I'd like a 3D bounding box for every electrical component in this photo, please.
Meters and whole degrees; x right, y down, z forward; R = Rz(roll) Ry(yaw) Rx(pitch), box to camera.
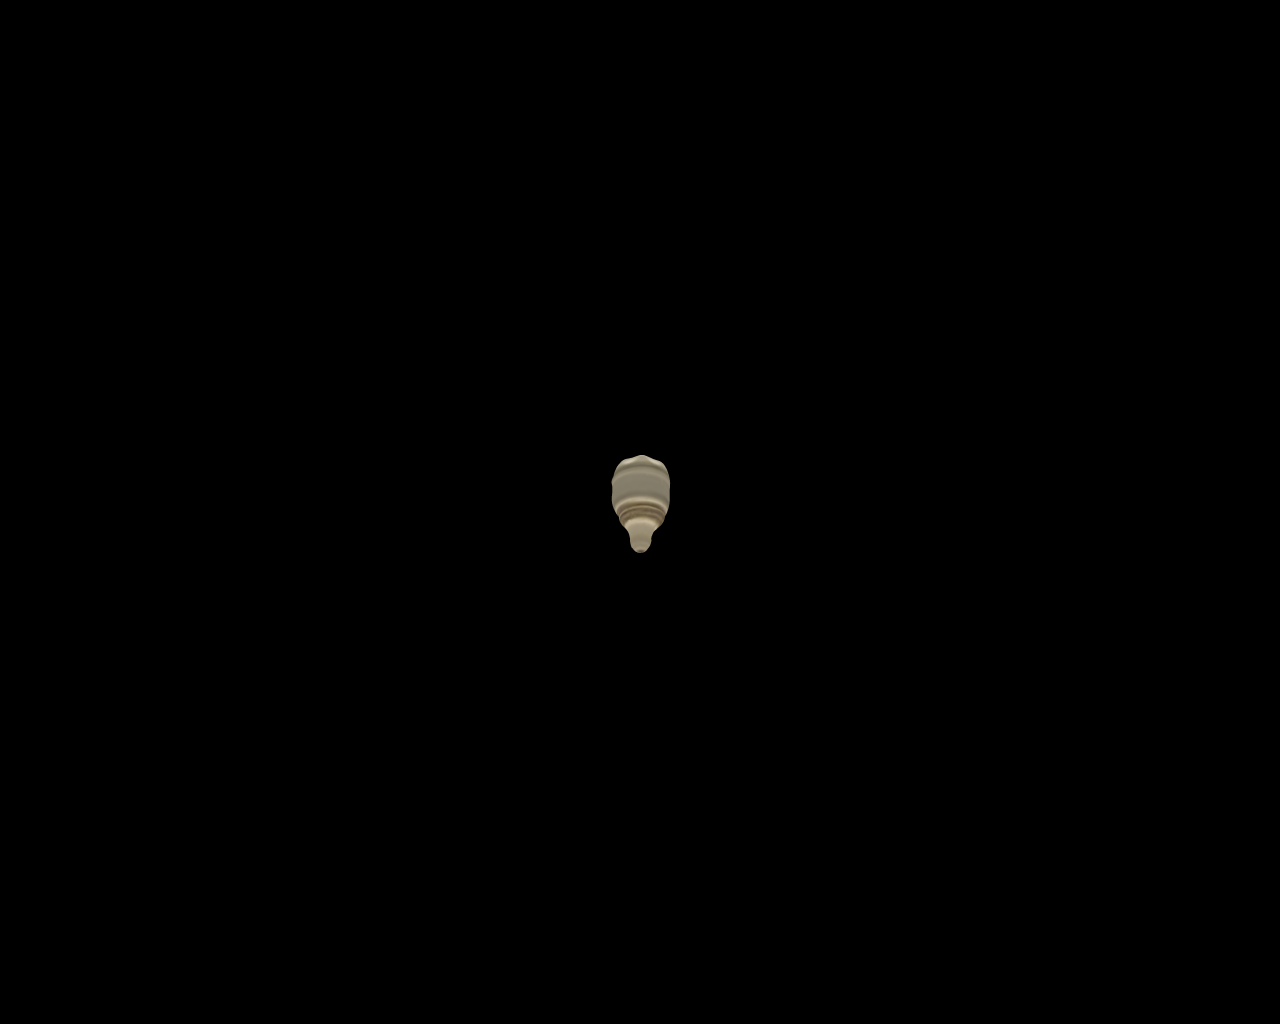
[{"bbox_3d":[0.001,-0.003,0.650,0.035,0.061,0.035,0,-30,0],"label":"electrical component"}]
